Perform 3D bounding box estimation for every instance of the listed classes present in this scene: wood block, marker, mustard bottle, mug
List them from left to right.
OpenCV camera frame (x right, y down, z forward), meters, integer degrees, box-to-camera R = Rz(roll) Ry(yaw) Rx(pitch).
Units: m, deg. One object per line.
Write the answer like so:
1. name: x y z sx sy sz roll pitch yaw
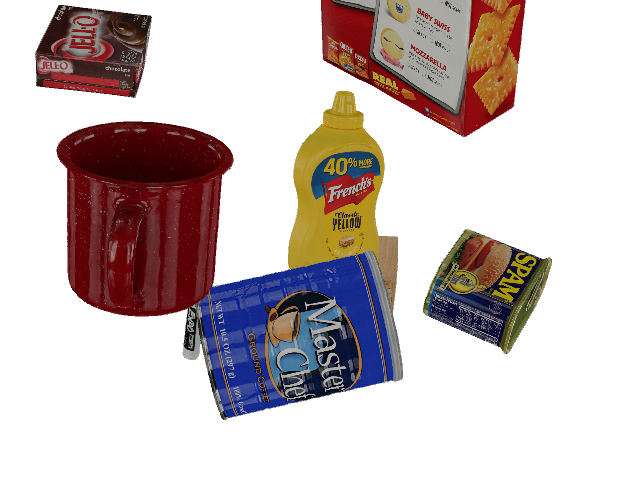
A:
1. mug: -0.096 -0.006 0.573 0.093 0.081 0.117 5 25 -4
2. marker: -0.139 0.083 1.183 0.020 0.121 0.020 7 37 -5
3. mustard bottle: 0.019 -0.058 1.097 0.096 0.192 0.058 -5 21 -24
4. wood block: 0.070 0.070 1.645 0.091 0.090 0.206 3 22 6

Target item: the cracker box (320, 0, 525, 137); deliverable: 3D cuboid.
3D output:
1. cracker box: 0.077 -0.210 0.813 0.072 0.214 0.164 -32 49 -30

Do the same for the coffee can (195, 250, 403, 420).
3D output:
1. coffee can: -0.017 0.072 0.818 0.140 0.103 0.103 -13 0 -2

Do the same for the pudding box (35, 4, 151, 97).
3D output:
1. pudding box: -0.206 -0.175 0.979 0.090 0.039 0.113 7 32 -6

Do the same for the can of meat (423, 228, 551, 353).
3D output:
1. can of meat: 0.152 0.043 0.970 0.084 0.057 0.102 23 44 19
